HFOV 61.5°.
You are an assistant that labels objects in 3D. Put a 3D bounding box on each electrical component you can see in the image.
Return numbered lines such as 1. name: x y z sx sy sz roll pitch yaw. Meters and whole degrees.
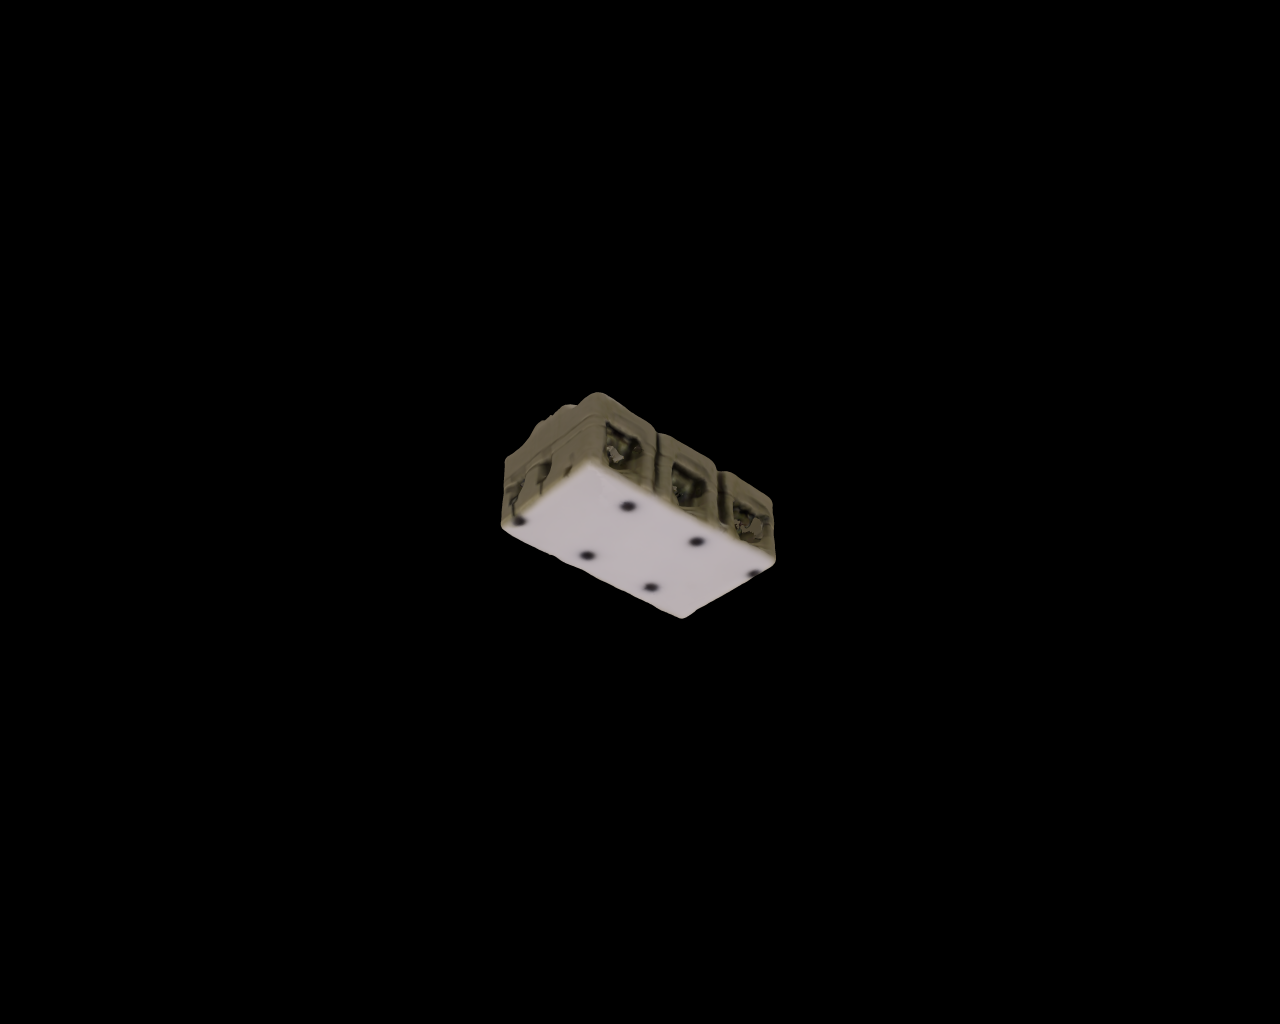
1. electrical component: 0.001 -0.003 0.650 0.150 0.062 0.089 29 -46 -33
